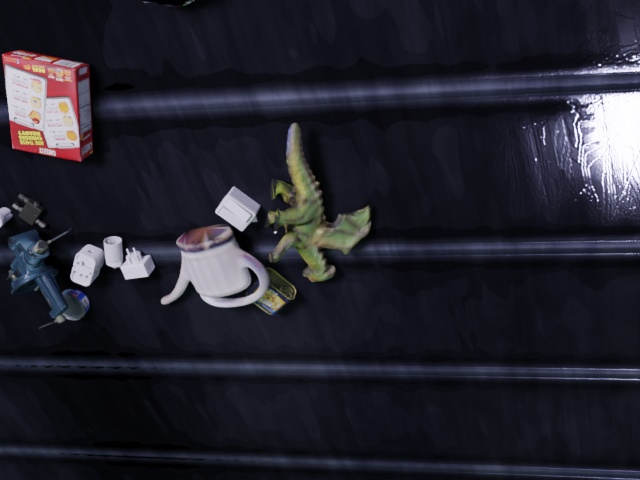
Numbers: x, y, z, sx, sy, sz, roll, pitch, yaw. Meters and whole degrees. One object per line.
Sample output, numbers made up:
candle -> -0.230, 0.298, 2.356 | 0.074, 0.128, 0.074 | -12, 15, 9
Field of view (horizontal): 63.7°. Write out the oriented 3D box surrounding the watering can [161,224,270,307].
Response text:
watering can -> -0.292, 0.075, 1.284 | 0.346, 0.106, 0.221 | -7, 114, 23

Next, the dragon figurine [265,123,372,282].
dragon figurine -> 0.004, -0.060, 1.200 | 0.242, 0.125, 0.402 | 6, 121, -16

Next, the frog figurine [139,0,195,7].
frog figurine -> -0.293, -0.538, 0.985 | 0.137, 0.123, 0.160 | -12, 89, 25
